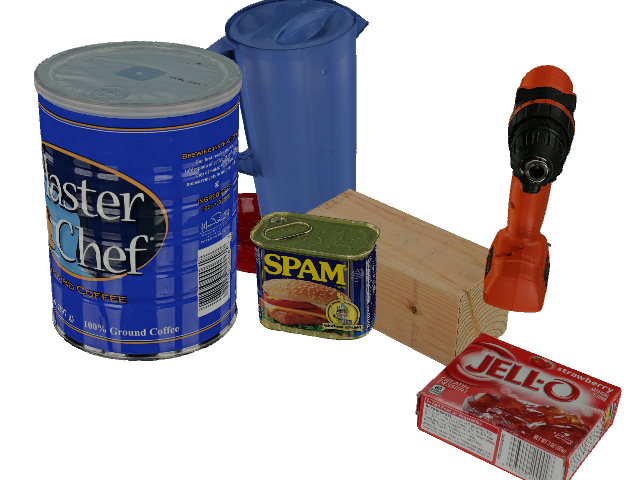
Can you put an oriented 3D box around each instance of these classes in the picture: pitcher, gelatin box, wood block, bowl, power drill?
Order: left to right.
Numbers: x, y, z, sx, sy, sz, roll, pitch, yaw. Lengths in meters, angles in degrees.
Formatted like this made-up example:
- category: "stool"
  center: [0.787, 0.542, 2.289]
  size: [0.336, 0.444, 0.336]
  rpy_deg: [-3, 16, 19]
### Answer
- category: "bowl"
  center: [-0.079, -0.003, 1.321]
  size: [0.162, 0.055, 0.162]
  rpy_deg: [4, 25, -2]
- category: "pitcher"
  center: [-0.032, -0.122, 1.125]
  size: [0.149, 0.243, 0.144]
  rpy_deg: [8, 37, 18]
- category: "wood block"
  center: [0.079, 0.035, 1.072]
  size: [0.206, 0.091, 0.090]
  rpy_deg: [26, 41, 35]
- category: "gelatin box"
  center: [0.108, 0.091, 0.586]
  size: [0.089, 0.030, 0.073]
  rpy_deg: [22, 35, 29]
- category: "power drill"
  center: [0.177, -0.036, 0.898]
  size: [0.057, 0.188, 0.184]
  rpy_deg: [11, 31, 11]

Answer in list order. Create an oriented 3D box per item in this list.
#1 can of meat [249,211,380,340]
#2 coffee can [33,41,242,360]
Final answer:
- category: "can of meat"
  center: [-0.004, 0.030, 0.868]
  size: [0.102, 0.084, 0.057]
  rpy_deg: [8, 31, 17]
- category: "coffee can"
  center: [-0.093, -0.023, 0.562]
  size: [0.103, 0.140, 0.103]
  rpy_deg: [2, 27, -1]
